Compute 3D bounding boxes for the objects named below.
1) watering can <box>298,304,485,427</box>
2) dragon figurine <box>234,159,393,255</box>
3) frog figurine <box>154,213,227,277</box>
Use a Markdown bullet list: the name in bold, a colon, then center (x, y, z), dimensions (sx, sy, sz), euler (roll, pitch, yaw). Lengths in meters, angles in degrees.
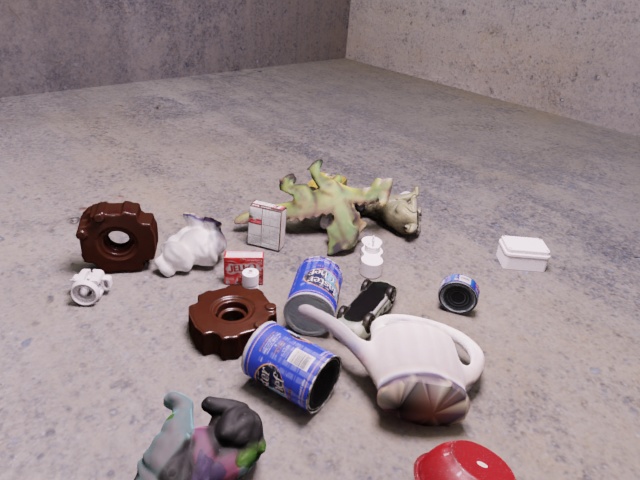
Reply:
- **watering can**: center (0.127, 0.207, 0.903), dimensions (0.347, 0.102, 0.229), euler (9, 30, -3)
- **dragon figurine**: center (0.004, -0.067, 1.337), dimensions (0.412, 0.119, 0.247), euler (-31, 60, -8)
- **frog figurine**: center (-0.300, 0.026, 1.204), dimensions (0.138, 0.120, 0.162), euler (22, 68, 14)
